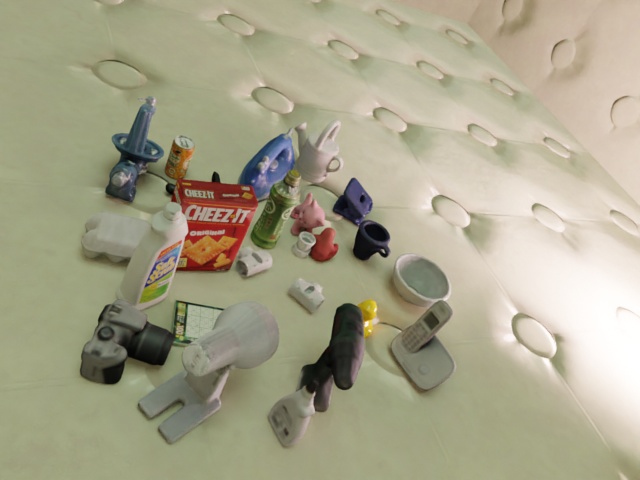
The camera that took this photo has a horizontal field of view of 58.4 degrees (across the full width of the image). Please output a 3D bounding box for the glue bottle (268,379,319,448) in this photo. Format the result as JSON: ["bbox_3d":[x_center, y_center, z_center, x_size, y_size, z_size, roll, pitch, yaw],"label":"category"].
[{"bbox_3d":[-0.039,0.303,1.035,0.037,0.173,0.078,-8,52,-37],"label":"glue bottle"}]

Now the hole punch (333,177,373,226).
[{"bbox_3d":[0.105,-0.113,1.645,0.101,0.091,0.109,29,38,-1],"label":"hole punch"}]

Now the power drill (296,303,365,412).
[{"bbox_3d":[0.027,0.241,1.116,0.076,0.208,0.229,24,39,-8],"label":"power drill"}]

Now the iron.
[{"bbox_3d":[-0.140,-0.205,1.548,0.118,0.141,0.258,30,38,0],"label":"iron"}]

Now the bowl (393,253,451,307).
[{"bbox_3d":[0.254,0.118,1.502,0.168,0.074,0.167,18,40,-15],"label":"bowl"}]

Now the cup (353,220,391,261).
[{"bbox_3d":[0.135,0.019,1.518,0.092,0.095,0.117,-11,54,-40],"label":"cup"}]

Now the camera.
[{"bbox_3d":[-0.338,0.184,1.032,0.137,0.100,0.143,22,39,-10],"label":"camera"}]

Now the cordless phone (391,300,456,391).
[{"bbox_3d":[0.255,0.235,1.287,0.094,0.185,0.147,-14,56,-41],"label":"cordless phone"}]

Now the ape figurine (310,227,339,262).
[{"bbox_3d":[0.013,0.005,1.457,0.077,0.092,0.076,35,39,6],"label":"ape figurine"}]

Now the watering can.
[{"bbox_3d":[-0.003,-0.274,1.668,0.173,0.194,0.101,25,39,-6],"label":"watering can"}]

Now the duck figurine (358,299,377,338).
[{"bbox_3d":[0.098,0.178,1.328,0.077,0.086,0.105,35,39,6],"label":"duck figurine"}]

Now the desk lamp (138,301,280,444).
[{"bbox_3d":[-0.186,0.221,0.999,0.117,0.213,0.204,42,40,15],"label":"desk lamp"}]

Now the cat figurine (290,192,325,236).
[{"bbox_3d":[-0.027,-0.069,1.491,0.067,0.117,0.127,13,42,-20],"label":"cat figurine"}]

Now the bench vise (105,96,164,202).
[{"bbox_3d":[-0.413,-0.207,1.314,0.122,0.219,0.207,8,43,-25],"label":"bench vise"}]

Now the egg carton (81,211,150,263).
[{"bbox_3d":[-0.420,-0.001,1.206,0.151,0.069,0.107,12,42,-21],"label":"egg carton"}]
